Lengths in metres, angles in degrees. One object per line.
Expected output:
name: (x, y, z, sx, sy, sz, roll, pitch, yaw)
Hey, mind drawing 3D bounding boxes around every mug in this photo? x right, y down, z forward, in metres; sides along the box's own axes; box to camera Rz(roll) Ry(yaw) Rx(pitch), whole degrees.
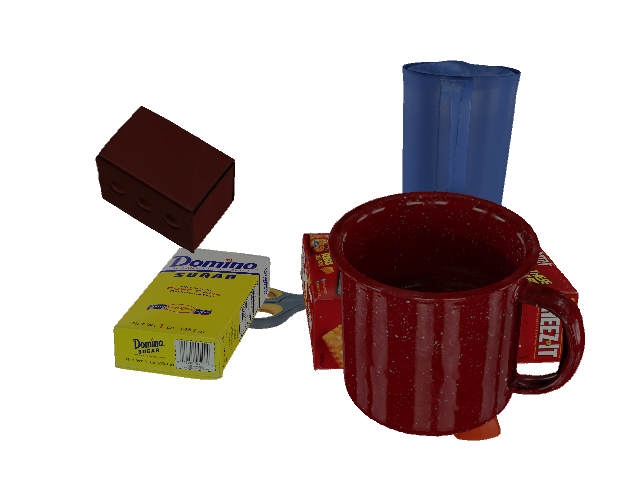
mug: (0.062, 0.037, 0.485, 0.117, 0.081, 0.093, 12, 33, 22)

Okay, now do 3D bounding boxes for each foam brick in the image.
foam brick: (-0.101, -0.041, 0.704, 0.078, 0.051, 0.053, 30, -27, 11)

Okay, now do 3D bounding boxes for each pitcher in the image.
pitcher: (0.153, -0.082, 1.231, 0.149, 0.243, 0.145, -9, 19, -33)

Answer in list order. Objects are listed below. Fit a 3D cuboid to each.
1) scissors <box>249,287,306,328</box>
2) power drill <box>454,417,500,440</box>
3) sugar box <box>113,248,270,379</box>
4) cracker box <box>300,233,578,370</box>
scissors: (-0.013, 0.076, 1.190, 0.201, 0.016, 0.096, 5, 23, -2)
power drill: (0.167, 0.118, 1.149, 0.057, 0.188, 0.184, -2, 24, -4)
sugar box: (-0.109, 0.059, 0.948, 0.093, 0.048, 0.176, 6, 25, 9)
cracker box: (0.093, 0.048, 0.924, 0.213, 0.072, 0.164, -1, 19, -4)
